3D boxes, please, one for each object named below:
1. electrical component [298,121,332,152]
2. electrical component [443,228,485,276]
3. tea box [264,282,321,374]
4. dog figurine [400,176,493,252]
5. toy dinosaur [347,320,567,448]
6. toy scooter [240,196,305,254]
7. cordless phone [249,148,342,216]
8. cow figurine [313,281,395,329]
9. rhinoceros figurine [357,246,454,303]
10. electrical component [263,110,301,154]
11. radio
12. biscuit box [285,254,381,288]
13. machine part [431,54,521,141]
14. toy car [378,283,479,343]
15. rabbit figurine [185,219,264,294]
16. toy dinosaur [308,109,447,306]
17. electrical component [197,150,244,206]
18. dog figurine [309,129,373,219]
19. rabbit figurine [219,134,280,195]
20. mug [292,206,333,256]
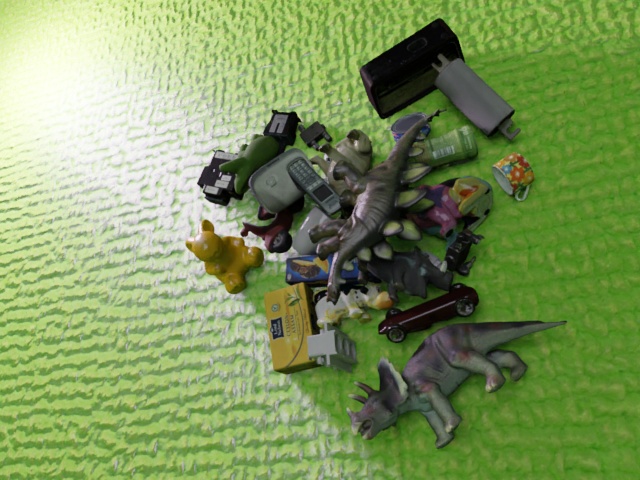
[{"bbox_3d":[-0.014,-0.262,1.324,0.063,0.021,0.094,-39,60,2],"label":"electrical component"},{"bbox_3d":[0.280,0.024,1.048,0.045,0.078,0.102,29,125,25],"label":"electrical component"},{"bbox_3d":[-0.054,0.186,1.128,0.098,0.068,0.169,-18,64,13],"label":"tea box"},{"bbox_3d":[0.221,-0.087,1.115,0.191,0.108,0.219,-48,58,-2],"label":"dog figurine"},{"bbox_3d":[0.231,0.229,0.979,0.405,0.131,0.192,-40,61,-5],"label":"toy dinosaur"},{"bbox_3d":[-0.116,-0.053,1.243,0.135,0.075,0.184,0,62,27],"label":"toy scooter"},{"bbox_3d":[-0.049,-0.096,1.156,0.146,0.088,0.184,-37,65,-17],"label":"cordless phone"},{"bbox_3d":[0.068,0.124,1.110,0.167,0.068,0.098,-21,56,11],"label":"cow figurine"},{"bbox_3d":[0.162,0.060,1.045,0.191,0.073,0.112,20,59,19],"label":"rhinoceros figurine"},{"bbox_3d":[-0.101,-0.263,1.345,0.075,0.047,0.119,14,73,26],"label":"electrical component"},{"bbox_3d":[0.210,-0.388,1.226,0.230,0.131,0.073,-31,59,7],"label":"radio"},{"bbox_3d":[0.028,0.064,1.149,0.203,0.062,0.059,-6,69,19],"label":"biscuit box"},{"bbox_3d":[0.330,-0.304,1.151,0.079,0.079,0.243,-42,79,1],"label":"machine part"},{"bbox_3d":[0.209,0.144,1.035,0.202,0.089,0.053,-25,105,11],"label":"toy car"},{"bbox_3d":[-0.227,0.021,1.205,0.162,0.173,0.122,42,92,25],"label":"rabbit figurine"},{"bbox_3d":[0.119,-0.084,1.046,0.199,0.105,0.471,11,66,26],"label":"toy dinosaur"},{"bbox_3d":[-0.240,-0.154,1.347,0.115,0.058,0.134,15,75,28],"label":"electrical component"},{"bbox_3d":[0.086,-0.138,1.209,0.172,0.121,0.190,-31,88,-16],"label":"dog figurine"},{"bbox_3d":[-0.151,-0.185,1.229,0.159,0.170,0.121,-36,88,-17],"label":"rabbit figurine"},{"bbox_3d":[-0.002,-0.004,1.185,0.107,0.080,0.110,-50,62,8],"label":"mug"}]
